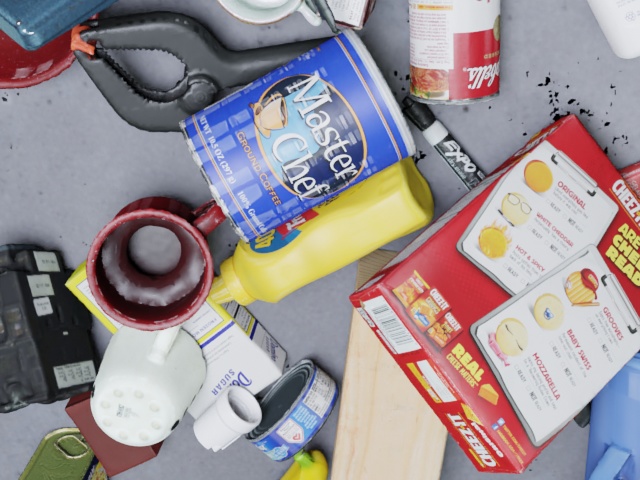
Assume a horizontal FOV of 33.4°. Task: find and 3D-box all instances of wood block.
[{"bbox_3d":[0.063,0.122,0.879,0.090,0.090,0.206,8,112,2],"label":"wood block"}]

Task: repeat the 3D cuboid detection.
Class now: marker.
[{"bbox_3d":[0.106,-0.066,0.839,0.020,0.020,0.121,-38,102,18],"label":"marker"}]

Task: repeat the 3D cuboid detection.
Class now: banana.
[{"bbox_3d":[-0.048,0.241,0.959,0.069,0.037,0.198,18,126,-33],"label":"banana"}]

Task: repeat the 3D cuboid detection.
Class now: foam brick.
[{"bbox_3d":[-0.178,0.158,0.943,0.053,0.051,0.078,-24,107,14],"label":"foam brick"}]

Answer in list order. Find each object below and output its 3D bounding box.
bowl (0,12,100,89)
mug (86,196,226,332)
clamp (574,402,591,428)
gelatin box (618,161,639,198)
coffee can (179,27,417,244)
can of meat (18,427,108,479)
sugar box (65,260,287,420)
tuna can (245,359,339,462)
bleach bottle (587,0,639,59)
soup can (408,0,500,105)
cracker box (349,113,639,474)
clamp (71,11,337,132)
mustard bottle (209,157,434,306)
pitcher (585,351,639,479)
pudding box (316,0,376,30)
[{"bbox_3d":[-0.237,-0.199,0.808,0.162,0.055,0.162,2,112,6],"label":"bowl"},{"bbox_3d":[-0.118,0.006,0.815,0.117,0.081,0.093,-40,104,6],"label":"mug"},{"bbox_3d":[0.152,0.087,0.883,0.120,0.039,0.171,-13,104,7],"label":"clamp"},{"bbox_3d":[0.274,-0.024,0.829,0.073,0.030,0.089,-24,107,15],"label":"gelatin box"},{"bbox_3d":[-0.015,-0.074,0.769,0.140,0.103,0.103,-28,106,2],"label":"coffee can"},{"bbox_3d":[-0.224,0.230,0.951,0.057,0.102,0.084,-3,113,7],"label":"can of meat"},{"bbox_3d":[-0.119,0.068,0.905,0.093,0.048,0.176,-36,107,18],"label":"sugar box"},{"bbox_3d":[-0.023,0.144,0.901,0.033,0.086,0.086,41,110,-12],"label":"tuna can"},{"bbox_3d":[0.199,-0.257,0.731,0.103,0.068,0.251,-25,104,13],"label":"bleach bottle"},{"bbox_3d":[0.098,-0.156,0.779,0.068,0.068,0.102,0,111,7],"label":"soup can"},{"bbox_3d":[0.150,0.038,0.776,0.213,0.072,0.164,-40,94,-23],"label":"cracker box"},{"bbox_3d":[-0.083,-0.121,0.807,0.209,0.036,0.165,28,110,-24],"label":"clamp"},{"bbox_3d":[-0.006,0.001,0.837,0.192,0.096,0.058,-29,107,16],"label":"mustard bottle"},{"bbox_3d":[0.268,0.193,0.858,0.145,0.149,0.243,-1,108,8],"label":"pitcher"},{"bbox_3d":[0.032,-0.212,0.752,0.039,0.090,0.113,14,112,2],"label":"pudding box"}]
